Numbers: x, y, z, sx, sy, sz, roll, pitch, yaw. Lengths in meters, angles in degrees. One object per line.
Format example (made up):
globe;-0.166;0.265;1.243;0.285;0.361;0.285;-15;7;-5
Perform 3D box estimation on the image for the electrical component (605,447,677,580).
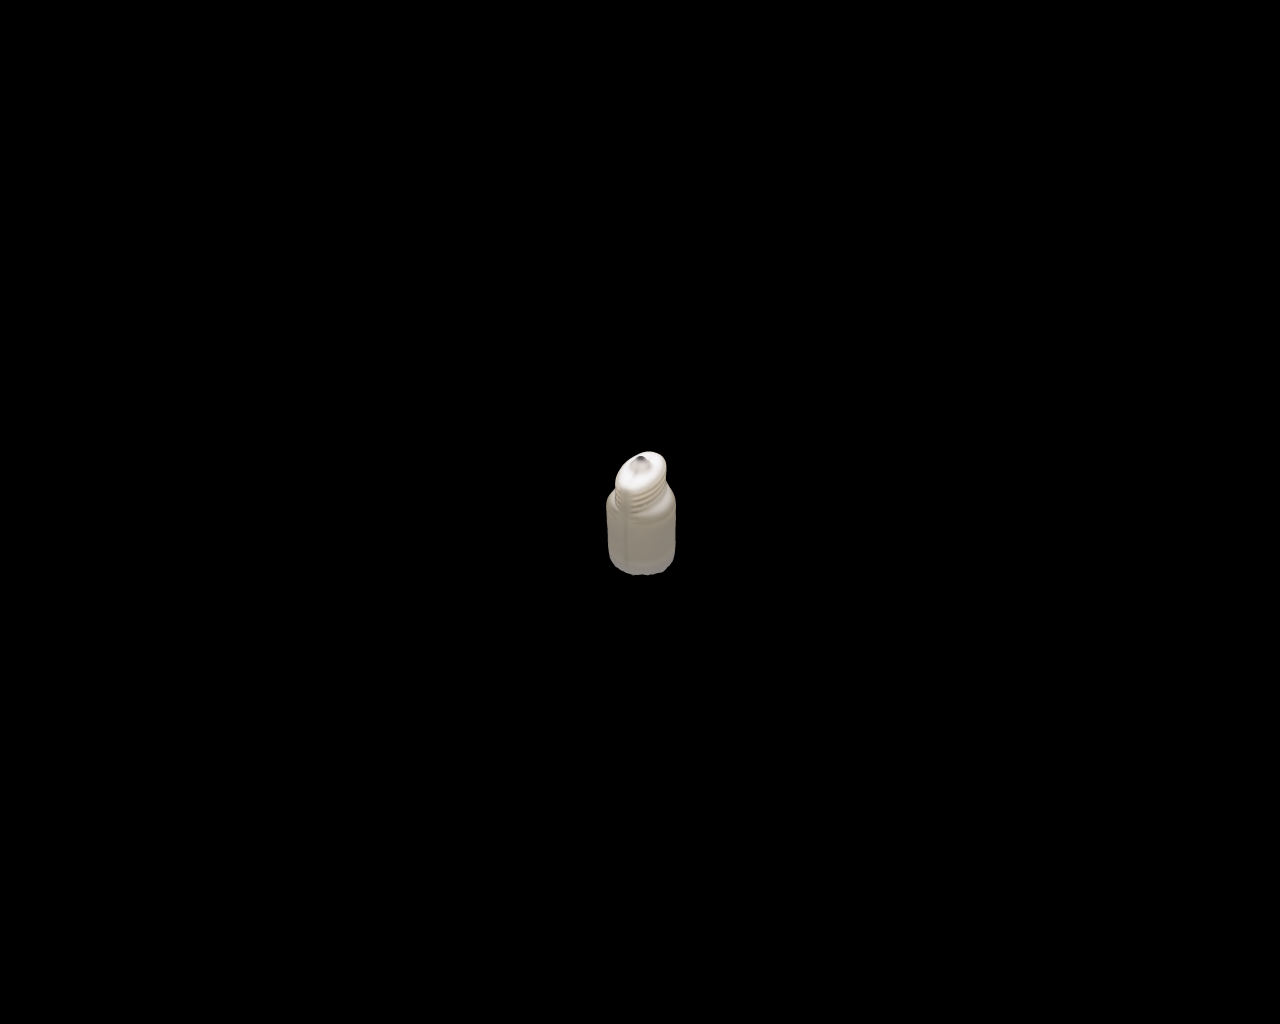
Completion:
electrical component;0.001;-0.003;0.650;0.043;0.080;0.043;0;41;0
